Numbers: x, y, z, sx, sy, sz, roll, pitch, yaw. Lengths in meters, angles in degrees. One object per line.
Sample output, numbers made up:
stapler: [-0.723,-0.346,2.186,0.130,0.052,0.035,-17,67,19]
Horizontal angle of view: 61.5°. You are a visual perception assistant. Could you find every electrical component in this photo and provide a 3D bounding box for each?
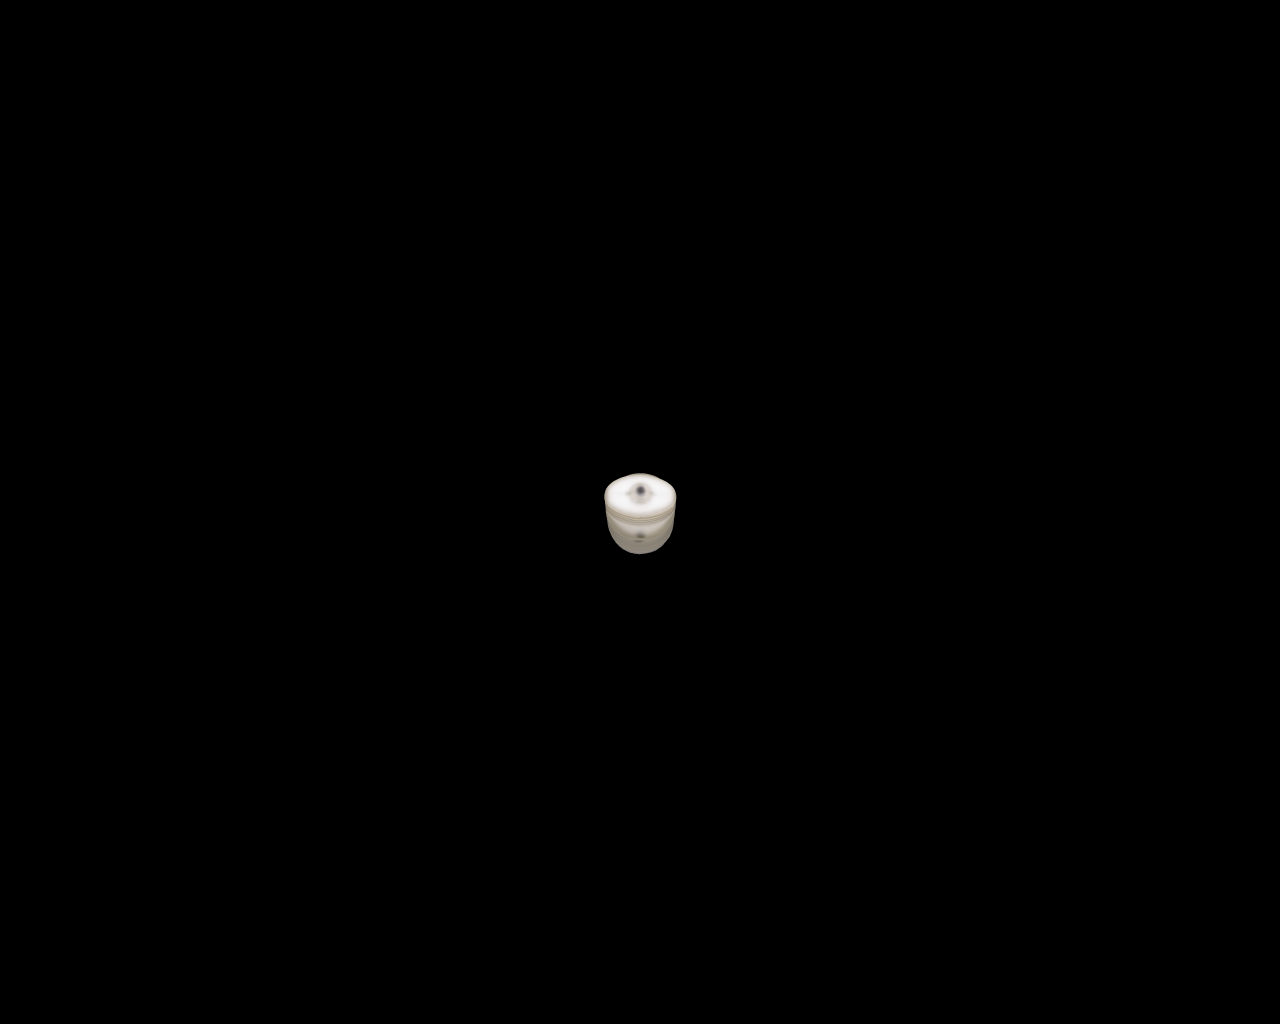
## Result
electrical component: [0.001,-0.003,0.650,0.043,0.043,0.081,0,-15,0]
